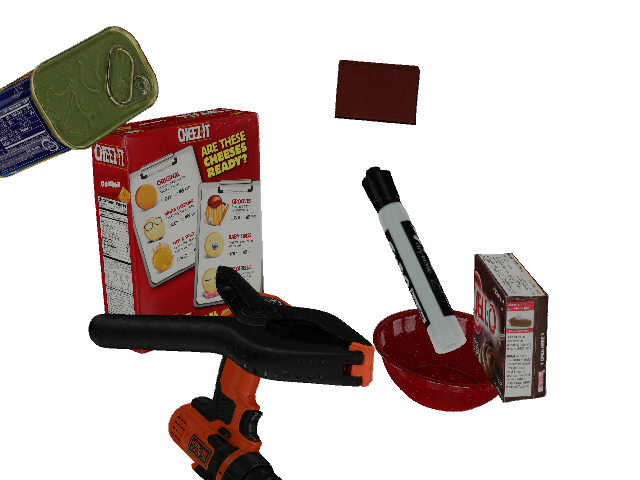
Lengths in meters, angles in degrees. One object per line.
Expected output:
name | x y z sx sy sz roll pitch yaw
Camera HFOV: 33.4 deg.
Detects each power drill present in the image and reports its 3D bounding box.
power drill | -0.060 0.155 1.017 0.057 0.188 0.185 14 13 -47

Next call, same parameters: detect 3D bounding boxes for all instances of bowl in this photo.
bowl | 0.132 0.132 1.122 0.162 0.055 0.162 5 25 -2

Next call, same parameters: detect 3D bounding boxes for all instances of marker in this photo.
marker | 0.053 0.009 0.625 0.020 0.121 0.020 -19 -23 -8

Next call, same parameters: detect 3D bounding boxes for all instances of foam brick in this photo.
foam brick | 0.053 -0.140 1.005 0.078 0.051 0.053 5 15 3

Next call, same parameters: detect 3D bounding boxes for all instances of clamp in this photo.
clamp | -0.047 0.066 0.821 0.210 0.036 0.164 11 21 25

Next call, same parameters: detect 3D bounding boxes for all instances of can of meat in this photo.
can of meat | -0.169 -0.088 0.688 0.084 0.057 0.102 -16 20 37

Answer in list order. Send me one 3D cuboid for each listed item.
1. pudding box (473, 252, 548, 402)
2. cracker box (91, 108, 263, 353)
pudding box | 0.153 0.068 0.871 0.039 0.090 0.113 -4 16 -6
cracker box | -0.138 -0.014 1.059 0.072 0.214 0.163 13 21 43
